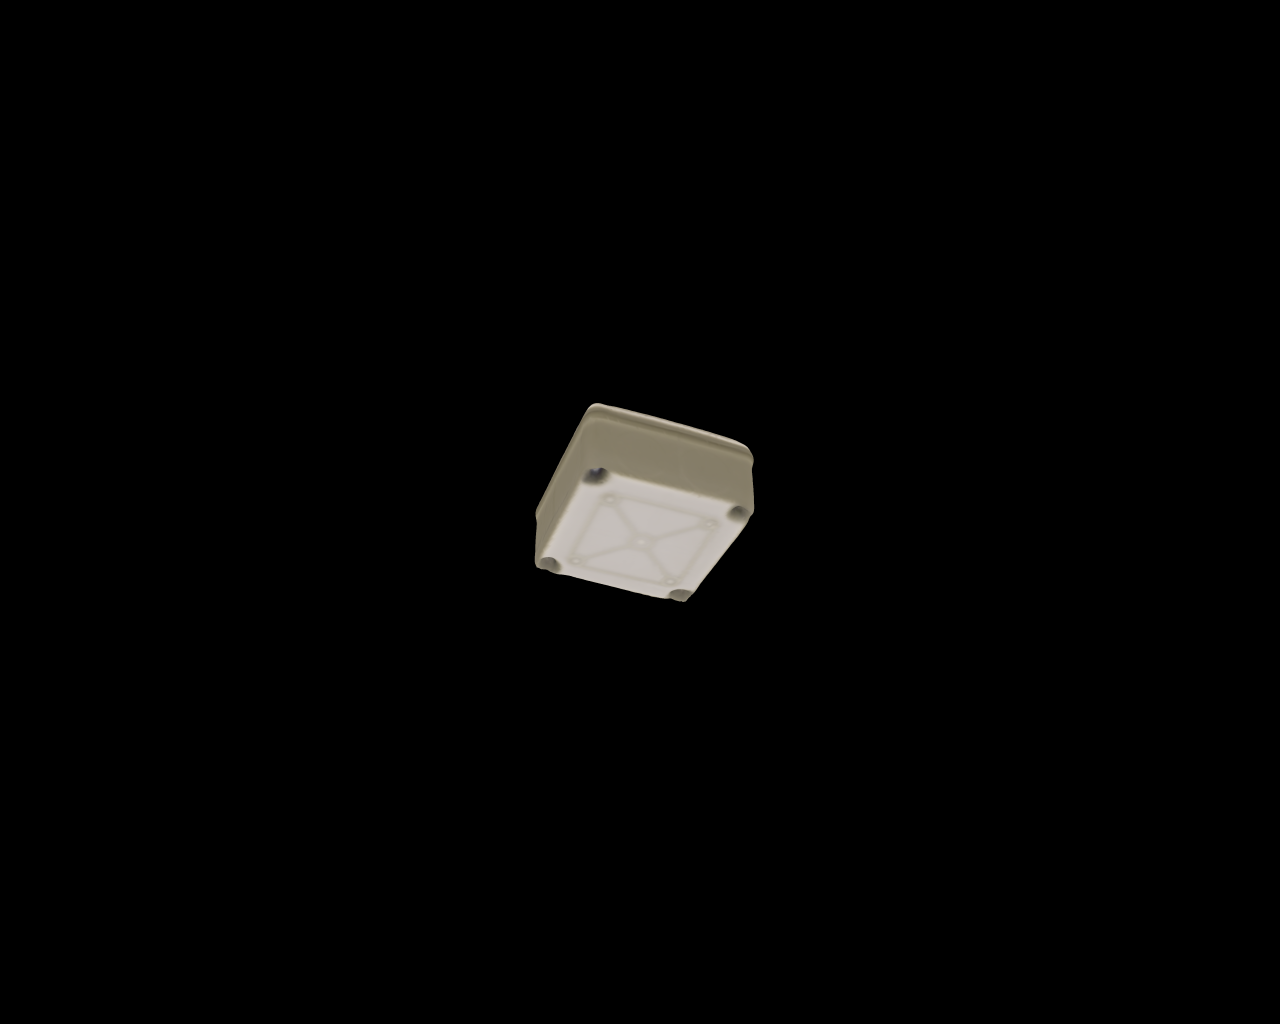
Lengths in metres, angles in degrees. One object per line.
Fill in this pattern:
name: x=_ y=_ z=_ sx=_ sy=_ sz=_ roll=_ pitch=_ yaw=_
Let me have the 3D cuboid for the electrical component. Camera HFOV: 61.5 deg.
electrical component: x=0.001 y=-0.003 z=0.650 sx=0.109 sy=0.056 sz=0.108 roll=14 pitch=-42 yaw=-16
